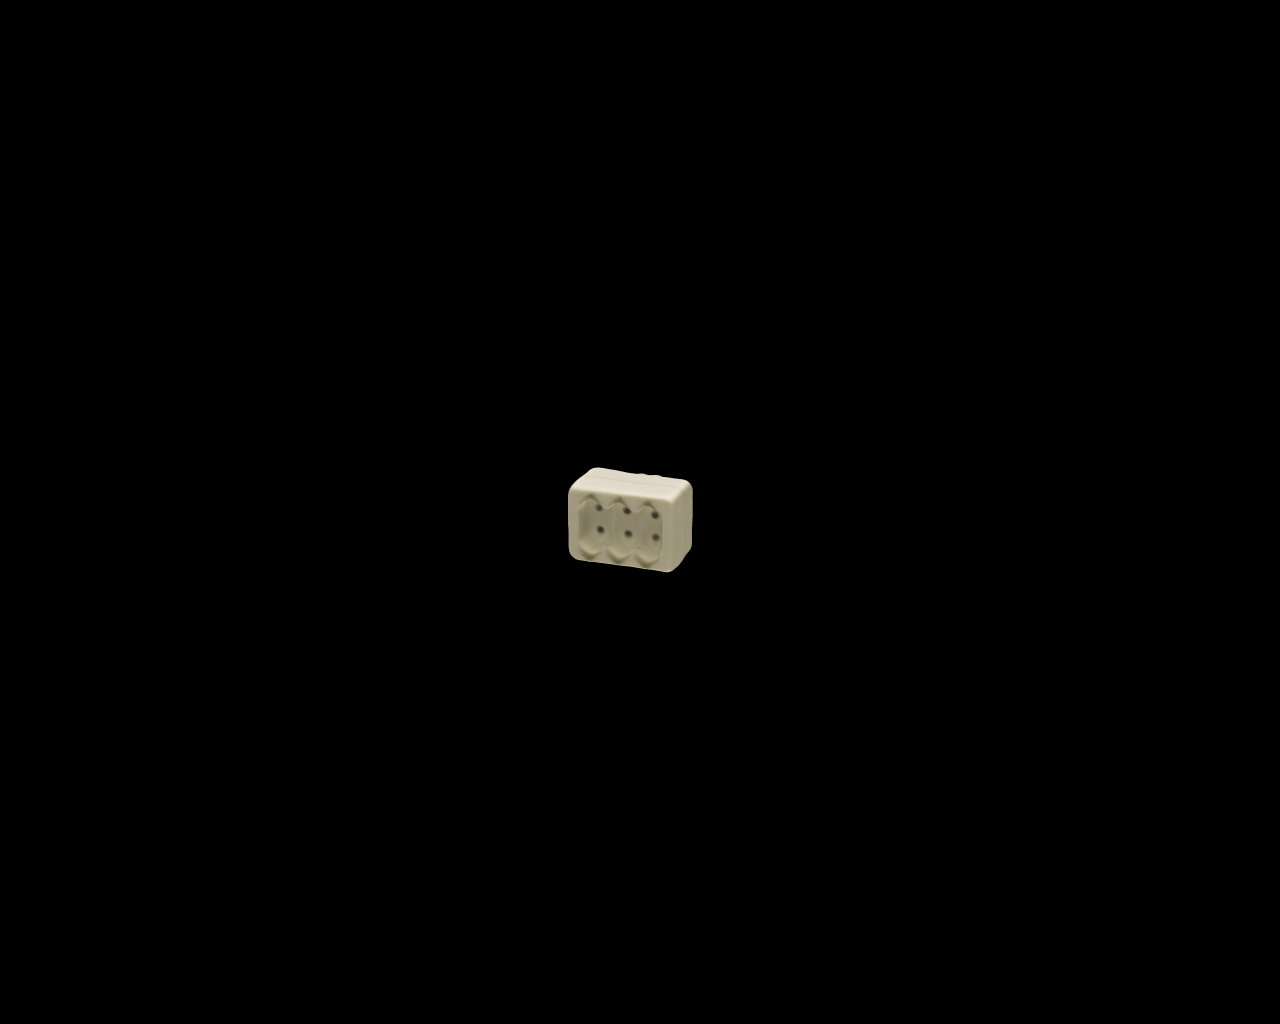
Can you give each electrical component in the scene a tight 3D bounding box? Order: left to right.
[{"bbox_3d":[0.001,-0.003,0.650,0.066,0.047,0.077,8,24,18],"label":"electrical component"}]
